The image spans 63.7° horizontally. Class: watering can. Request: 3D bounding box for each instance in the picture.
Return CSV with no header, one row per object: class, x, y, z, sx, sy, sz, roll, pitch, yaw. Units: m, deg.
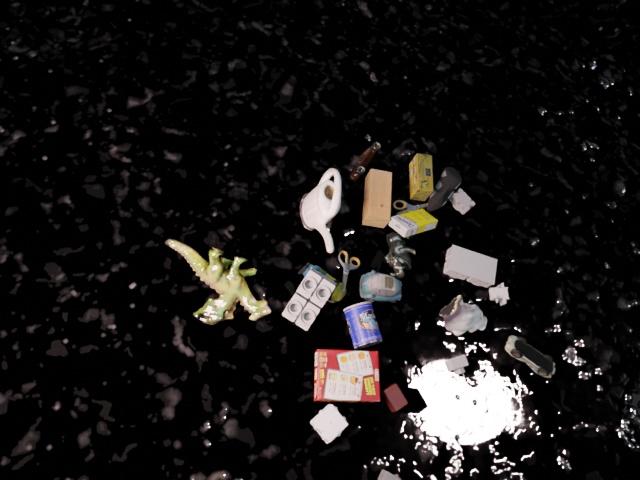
watering can,0.006,-0.094,1.877,0.103,0.221,0.354,18,63,-24

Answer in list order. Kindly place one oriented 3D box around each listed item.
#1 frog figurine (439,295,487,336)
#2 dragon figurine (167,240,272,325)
frog figurine,0.534,0.294,1.875,0.159,0.124,0.136,36,98,-5
dragon figurine,-0.356,0.164,1.757,0.410,0.120,0.246,17,73,-3
